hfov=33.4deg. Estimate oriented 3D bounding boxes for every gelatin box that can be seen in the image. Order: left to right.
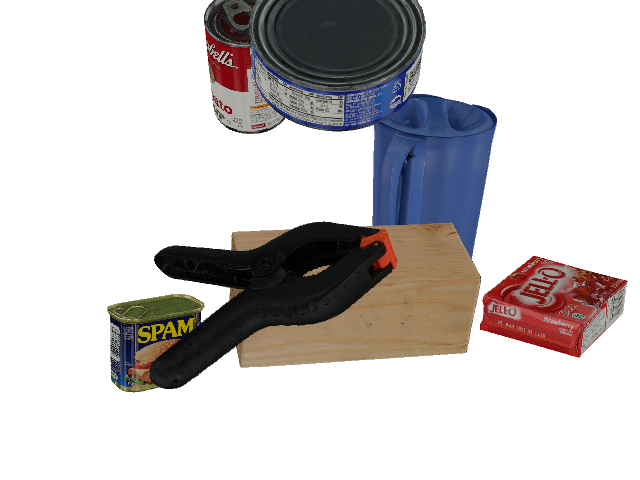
[{"bbox_3d":[0.164,0.044,0.747,0.073,0.030,0.089,16,26,31],"label":"gelatin box"}]

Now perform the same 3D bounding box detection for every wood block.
[{"bbox_3d":[0.026,0.048,0.957,0.206,0.090,0.091,-3,34,-11],"label":"wood block"}]

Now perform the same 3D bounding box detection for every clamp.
[{"bbox_3d":[-0.036,0.036,0.686,0.172,0.120,0.039,-13,-42,17],"label":"clamp"}]

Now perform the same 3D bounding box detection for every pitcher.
[{"bbox_3d":[0.113,-0.031,1.193,0.149,0.243,0.145,-6,28,-16],"label":"pitcher"}]

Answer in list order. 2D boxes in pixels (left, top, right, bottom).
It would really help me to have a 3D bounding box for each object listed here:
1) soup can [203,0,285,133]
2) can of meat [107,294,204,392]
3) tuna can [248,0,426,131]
[{"bbox_3d":[-0.059,-0.147,0.890,0.068,0.068,0.102,0,-38,0],"label":"soup can"},{"bbox_3d":[-0.178,0.110,1.154,0.101,0.084,0.058,-8,18,-36],"label":"can of meat"},{"bbox_3d":[0.008,-0.095,0.527,0.086,0.086,0.034,0,-35,0],"label":"tuna can"}]
